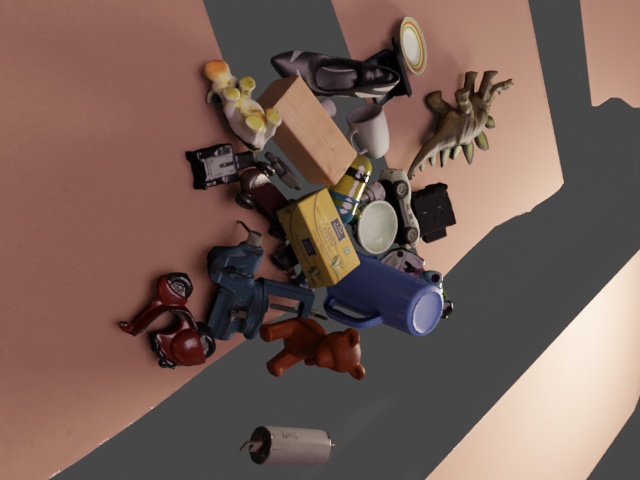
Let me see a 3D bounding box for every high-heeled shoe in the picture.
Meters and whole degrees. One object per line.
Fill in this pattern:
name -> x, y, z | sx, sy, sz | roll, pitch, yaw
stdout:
high-heeled shoe -> 0.036, -0.330, 1.065 | 0.248, 0.145, 0.086 | 0, 95, -40

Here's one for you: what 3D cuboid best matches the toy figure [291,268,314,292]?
toy figure -> 0.000, 0.060, 1.144 | 0.154, 0.064, 0.057 | -46, 140, -25

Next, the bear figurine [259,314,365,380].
bear figurine -> -0.012, 0.222, 1.071 | 0.132, 0.196, 0.120 | -21, 112, -34

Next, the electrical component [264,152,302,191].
electrical component -> -0.071, -0.134, 1.061 | 0.021, 0.063, 0.094 | -41, 137, 10

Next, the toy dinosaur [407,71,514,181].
toy dinosaur -> 0.349, -0.287, 1.354 | 0.471, 0.105, 0.198 | -35, 120, -25

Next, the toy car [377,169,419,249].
toy car -> 0.185, -0.072, 1.266 | 0.056, 0.074, 0.201 | -29, 113, -31

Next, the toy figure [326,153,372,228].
toy figure -> 0.055, -0.098, 1.148 | 0.082, 0.089, 0.180 | 26, 80, -44

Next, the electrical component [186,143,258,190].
electrical component -> -0.177, -0.140, 0.982 | 0.119, 0.048, 0.074 | -26, 112, -34

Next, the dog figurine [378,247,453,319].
dog figurine -> 0.240, 0.115, 1.323 | 0.108, 0.192, 0.219 | -51, 156, -1

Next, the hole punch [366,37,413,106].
hole punch -> 0.154, -0.365, 1.202 | 0.116, 0.092, 0.142 | -71, 139, -61

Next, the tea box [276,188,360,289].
tea box -> -0.002, -0.003, 1.038 | 0.098, 0.068, 0.169 | -37, 104, -45

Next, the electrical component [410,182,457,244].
electrical component -> 0.268, -0.063, 1.321 | 0.115, 0.058, 0.134 | -21, 109, -6

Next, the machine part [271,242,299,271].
machine part -> -0.033, 0.014, 1.100 | 0.139, 0.039, 0.084 | -34, 112, -11

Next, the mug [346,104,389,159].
mug -> 0.107, -0.226, 1.180 | 0.109, 0.081, 0.107 | -51, 133, -27

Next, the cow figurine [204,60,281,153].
cow figurine -> -0.148, -0.239, 0.963 | 0.068, 0.098, 0.167 | -34, 80, -29

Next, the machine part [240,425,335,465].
machine part -> -0.061, 0.436, 1.137 | 0.243, 0.079, 0.079 | 21, 83, -38

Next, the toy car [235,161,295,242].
toy car -> -0.095, -0.071, 1.040 | 0.089, 0.053, 0.202 | -65, 148, -15

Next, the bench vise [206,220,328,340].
bench vise -> -0.105, 0.096, 1.015 | 0.240, 0.129, 0.223 | 16, 94, -22

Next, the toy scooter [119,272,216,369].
toy scooter -> -0.267, 0.155, 0.935 | 0.135, 0.075, 0.183 | -27, 112, -27
